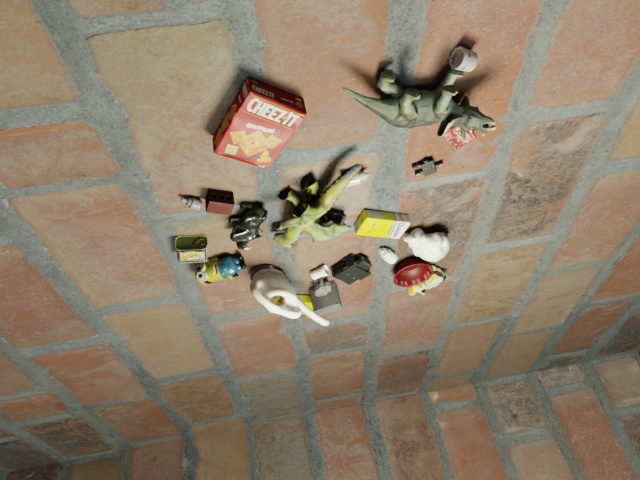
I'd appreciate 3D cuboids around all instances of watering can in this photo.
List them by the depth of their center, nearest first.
[{"bbox_3d":[-0.123,0.205,1.857,0.344,0.229,0.103,27,111,-40],"label":"watering can"}]

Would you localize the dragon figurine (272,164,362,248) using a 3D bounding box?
[{"bbox_3d":[0.005,-0.081,1.605,0.407,0.125,0.239,-25,143,22],"label":"dragon figurine"}]

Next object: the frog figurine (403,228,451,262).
[{"bbox_3d":[0.383,0.015,1.844,0.159,0.124,0.136,7,160,-42],"label":"frog figurine"}]
